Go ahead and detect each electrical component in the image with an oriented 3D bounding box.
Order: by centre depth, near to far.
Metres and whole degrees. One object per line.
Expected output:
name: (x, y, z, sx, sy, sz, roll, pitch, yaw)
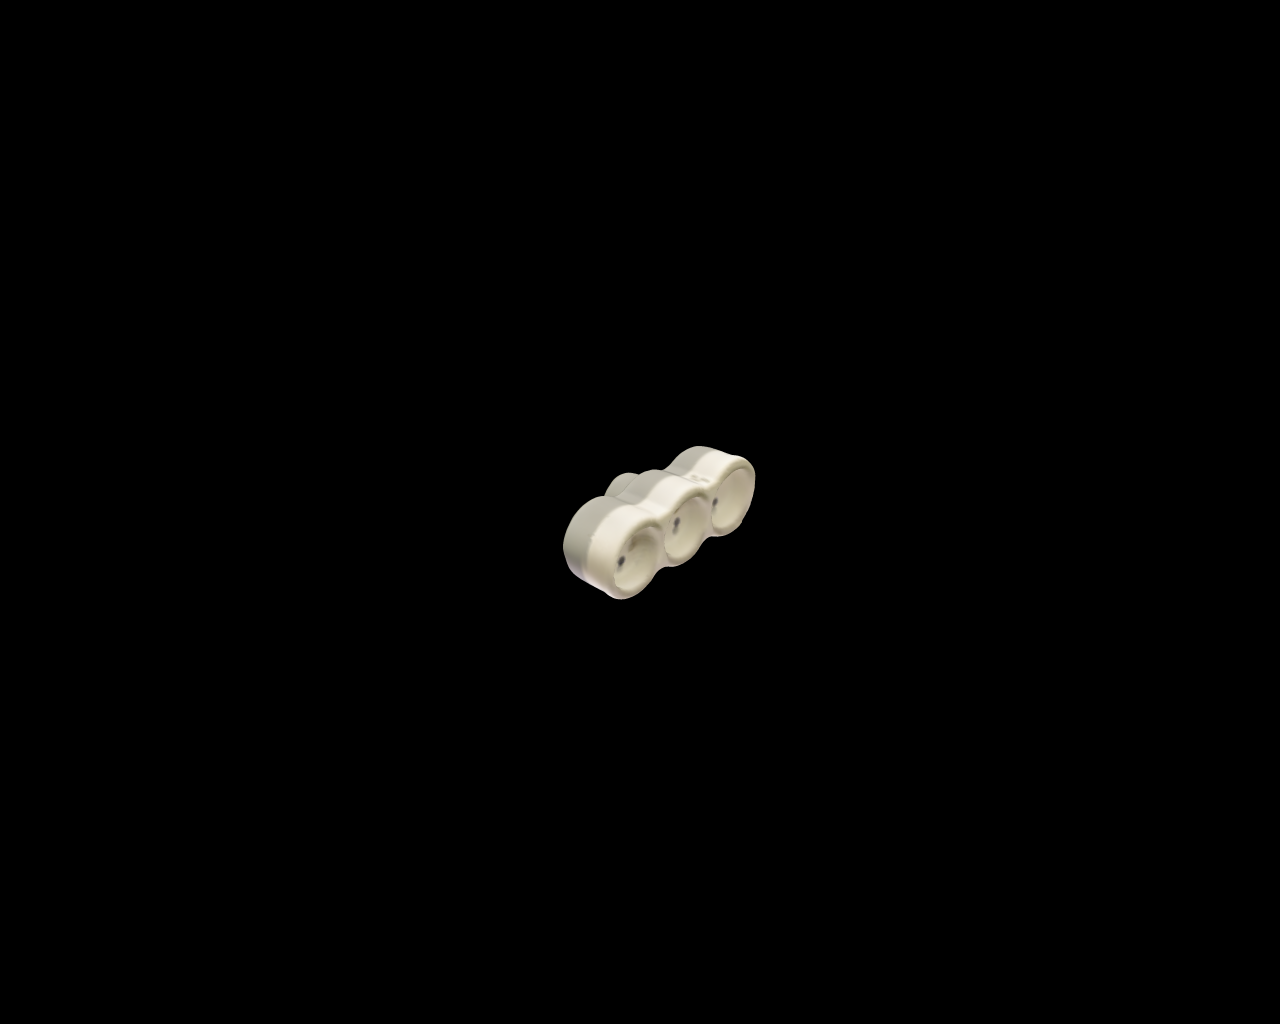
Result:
electrical component: (0.001, -0.003, 0.650, 0.074, 0.052, 0.138, 24, 39, 34)
